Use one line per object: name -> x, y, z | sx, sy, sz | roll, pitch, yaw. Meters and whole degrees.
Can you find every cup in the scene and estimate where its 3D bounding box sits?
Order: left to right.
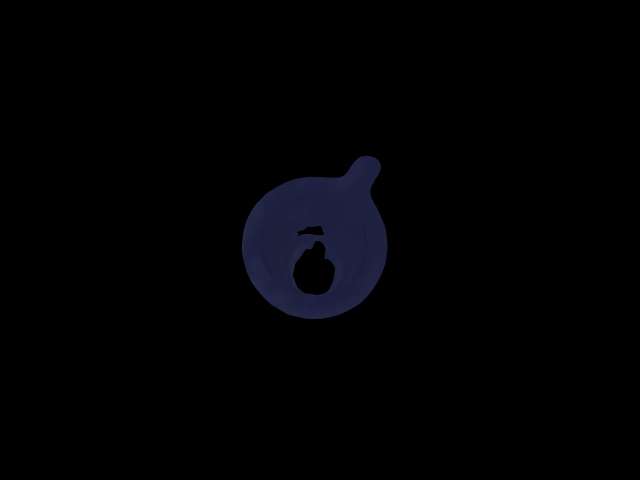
cup -> 0.004, 0.001, 0.400 | 0.091, 0.095, 0.118 | 31, 79, 7
